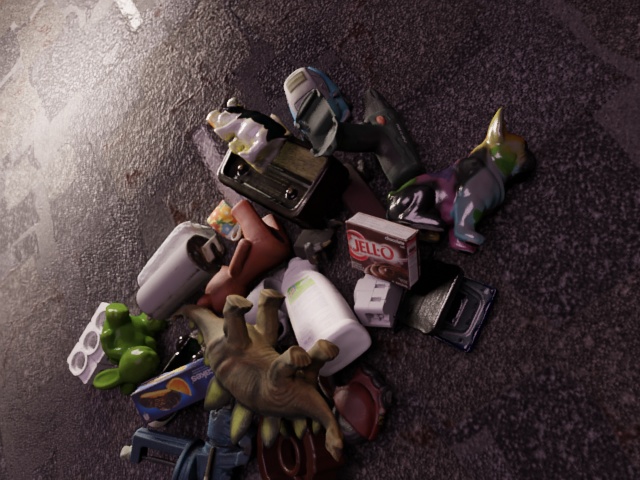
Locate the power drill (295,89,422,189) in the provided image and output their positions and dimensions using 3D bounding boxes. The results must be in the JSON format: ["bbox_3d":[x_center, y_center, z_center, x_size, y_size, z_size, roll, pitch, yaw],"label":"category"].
[{"bbox_3d":[0.063,-0.187,0.899,0.086,0.207,0.232,-46,54,33],"label":"power drill"}]

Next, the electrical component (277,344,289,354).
[{"bbox_3d":[-0.083,0.243,0.920,0.119,0.047,0.075,-40,57,11],"label":"electrical component"}]

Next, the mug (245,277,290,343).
[{"bbox_3d":[-0.097,0.139,0.953,0.107,0.080,0.110,-42,62,25],"label":"mug"}]

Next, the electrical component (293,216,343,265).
[{"bbox_3d":[-0.003,-0.002,0.940,0.078,0.045,0.102,11,43,28],"label":"electrical component"}]

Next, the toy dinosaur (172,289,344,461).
[{"bbox_3d":[-0.110,0.175,0.794,0.472,0.105,0.198,34,111,48],"label":"toy dinosaur"}]

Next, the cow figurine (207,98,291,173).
[{"bbox_3d":[-0.128,-0.197,0.935,0.098,0.068,0.167,-47,59,2],"label":"cow figurine"}]

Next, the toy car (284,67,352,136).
[{"bbox_3d":[-0.017,-0.278,1.035,0.109,0.102,0.162,-34,61,15],"label":"toy car"}]

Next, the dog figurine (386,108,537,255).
[{"bbox_3d":[0.218,-0.097,0.821,0.192,0.108,0.219,19,78,15],"label":"dog figurine"}]

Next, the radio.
[{"bbox_3d":[-0.073,-0.117,0.957,0.230,0.073,0.131,29,88,37],"label":"radio"}]

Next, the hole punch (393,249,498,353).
[{"bbox_3d":[0.187,0.095,0.799,0.142,0.092,0.116,-67,23,-2],"label":"hole punch"}]

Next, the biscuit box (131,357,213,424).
[{"bbox_3d":[-0.224,0.250,0.948,0.203,0.059,0.062,-25,92,1],"label":"biscuit box"}]

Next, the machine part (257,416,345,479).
[{"bbox_3d":[-0.035,0.322,0.818,0.179,0.056,0.179,-4,85,55],"label":"machine part"}]

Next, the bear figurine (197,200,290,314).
[{"bbox_3d":[-0.148,0.045,0.992,0.196,0.120,0.132,-45,53,16],"label":"bear figurine"}]

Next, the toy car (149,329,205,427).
[{"bbox_3d":[-0.271,0.262,1.022,0.201,0.056,0.074,-54,49,2],"label":"toy car"}]

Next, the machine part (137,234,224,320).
[{"bbox_3d":[-0.247,0.068,0.941,0.243,0.079,0.079,-41,56,31],"label":"machine part"}]

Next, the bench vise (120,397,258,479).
[{"bbox_3d":[-0.224,0.359,0.907,0.241,0.129,0.223,7,96,14],"label":"bench vise"}]

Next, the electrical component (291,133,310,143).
[{"bbox_3d":[-0.073,-0.145,1.048,0.134,0.058,0.115,-27,63,21],"label":"electrical component"}]

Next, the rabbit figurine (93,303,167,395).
[{"bbox_3d":[-0.371,0.221,1.036,0.159,0.121,0.170,-58,37,2],"label":"rabbit figurine"}]

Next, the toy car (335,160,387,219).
[{"bbox_3d":[0.079,-0.054,0.926,0.089,0.053,0.202,-30,59,-3],"label":"toy car"}]

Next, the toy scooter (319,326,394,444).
[{"bbox_3d":[0.053,0.212,0.835,0.135,0.075,0.184,-47,51,7],"label":"toy scooter"}]
